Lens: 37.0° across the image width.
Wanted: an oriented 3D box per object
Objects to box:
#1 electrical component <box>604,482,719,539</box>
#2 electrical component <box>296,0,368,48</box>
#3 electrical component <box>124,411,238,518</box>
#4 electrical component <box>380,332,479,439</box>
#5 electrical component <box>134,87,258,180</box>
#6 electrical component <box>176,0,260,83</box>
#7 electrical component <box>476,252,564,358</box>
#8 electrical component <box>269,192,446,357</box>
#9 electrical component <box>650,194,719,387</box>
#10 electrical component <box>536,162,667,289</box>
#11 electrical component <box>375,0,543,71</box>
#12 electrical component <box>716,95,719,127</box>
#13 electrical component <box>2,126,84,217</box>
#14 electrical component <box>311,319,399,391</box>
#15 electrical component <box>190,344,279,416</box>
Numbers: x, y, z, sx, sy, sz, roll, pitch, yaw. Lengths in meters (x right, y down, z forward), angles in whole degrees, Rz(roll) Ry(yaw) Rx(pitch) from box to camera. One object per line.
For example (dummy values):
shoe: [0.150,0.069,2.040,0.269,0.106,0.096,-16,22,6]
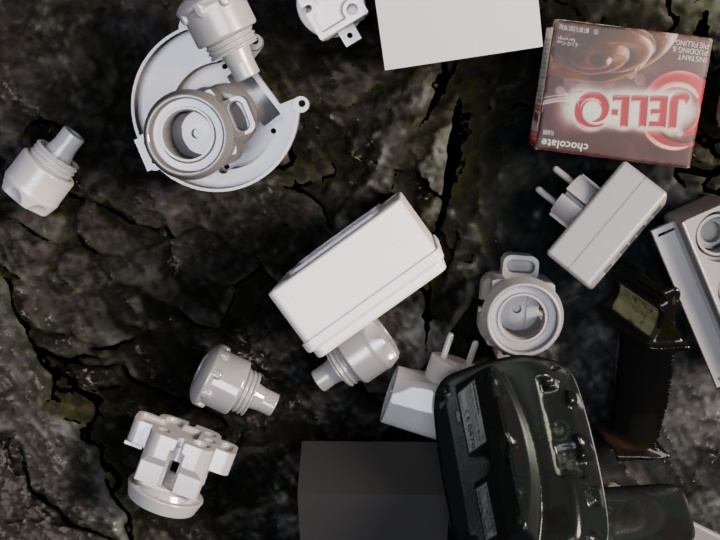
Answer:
electrical component: [0.210,0.232,0.798,0.109,0.056,0.108,26,99,-3]
electrical component: [-0.021,-0.184,0.736,0.048,0.055,0.066,-30,97,5]
electrical component: [-0.137,0.145,0.790,0.078,0.058,0.057,21,96,-2]
electrical component: [0.063,0.085,0.783,0.077,0.044,0.079,18,99,-2]
electrical component: [-0.109,-0.089,0.702,0.078,0.057,0.058,-21,98,4]
electrical component: [-0.087,-0.153,0.699,0.048,0.048,0.062,-25,105,5]
electrical component: [0.113,0.030,0.767,0.058,0.057,0.078,4,99,0]
electrical component: [0.000,0.000,0.739,0.109,0.108,0.056,-36,94,6]
electrical component: [0.261,0.009,0.758,0.079,0.063,0.121,-24,98,5]
electrical component: [0.160,-0.042,0.760,0.076,0.047,0.083,41,97,13]
electrical component: [0.055,-0.236,0.712,0.105,0.060,0.186,-8,108,3]
electrical component: [0.273,-0.125,0.746,0.045,0.045,0.055,5,100,0]
electrical component: [-0.221,-0.073,0.764,0.043,0.043,0.062,39,97,-5]
electrical component: [-0.006,0.064,0.782,0.062,0.043,0.043,-35,97,7]
electrical component: [-0.090,0.086,0.787,0.062,0.048,0.048,27,99,-10]
